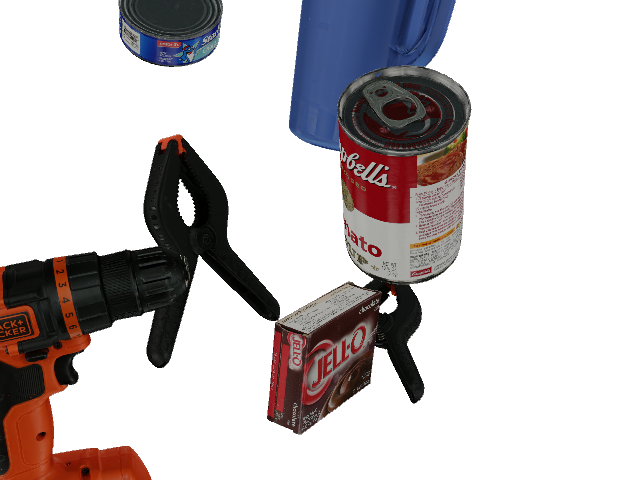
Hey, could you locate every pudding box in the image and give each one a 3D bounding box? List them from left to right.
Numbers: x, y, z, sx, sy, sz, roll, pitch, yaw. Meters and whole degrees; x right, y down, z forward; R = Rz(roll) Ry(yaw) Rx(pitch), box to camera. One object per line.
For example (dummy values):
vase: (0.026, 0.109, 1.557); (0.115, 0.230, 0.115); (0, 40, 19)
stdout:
pudding box: (0.004, 0.093, 0.873); (0.039, 0.090, 0.113); (19, 26, 27)

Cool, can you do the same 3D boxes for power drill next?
power drill: (-0.165, 0.098, 0.706); (0.184, 0.188, 0.057); (-11, 25, -7)

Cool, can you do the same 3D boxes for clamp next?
clamp: (-0.112, 0.004, 1.019); (0.036, 0.210, 0.164); (-8, 1, 42)
clamp: (0.068, 0.099, 1.098); (0.120, 0.171, 0.039); (16, -39, 18)

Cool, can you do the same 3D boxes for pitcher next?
pitcher: (0.047, -0.205, 0.992); (0.145, 0.243, 0.149); (11, 16, 2)

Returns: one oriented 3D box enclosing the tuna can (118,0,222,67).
tuna can: (-0.125, -0.184, 0.891); (0.086, 0.086, 0.034); (0, -40, -11)

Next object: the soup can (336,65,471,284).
soup can: (0.045, -0.034, 0.576); (0.068, 0.068, 0.102); (0, -43, 4)
